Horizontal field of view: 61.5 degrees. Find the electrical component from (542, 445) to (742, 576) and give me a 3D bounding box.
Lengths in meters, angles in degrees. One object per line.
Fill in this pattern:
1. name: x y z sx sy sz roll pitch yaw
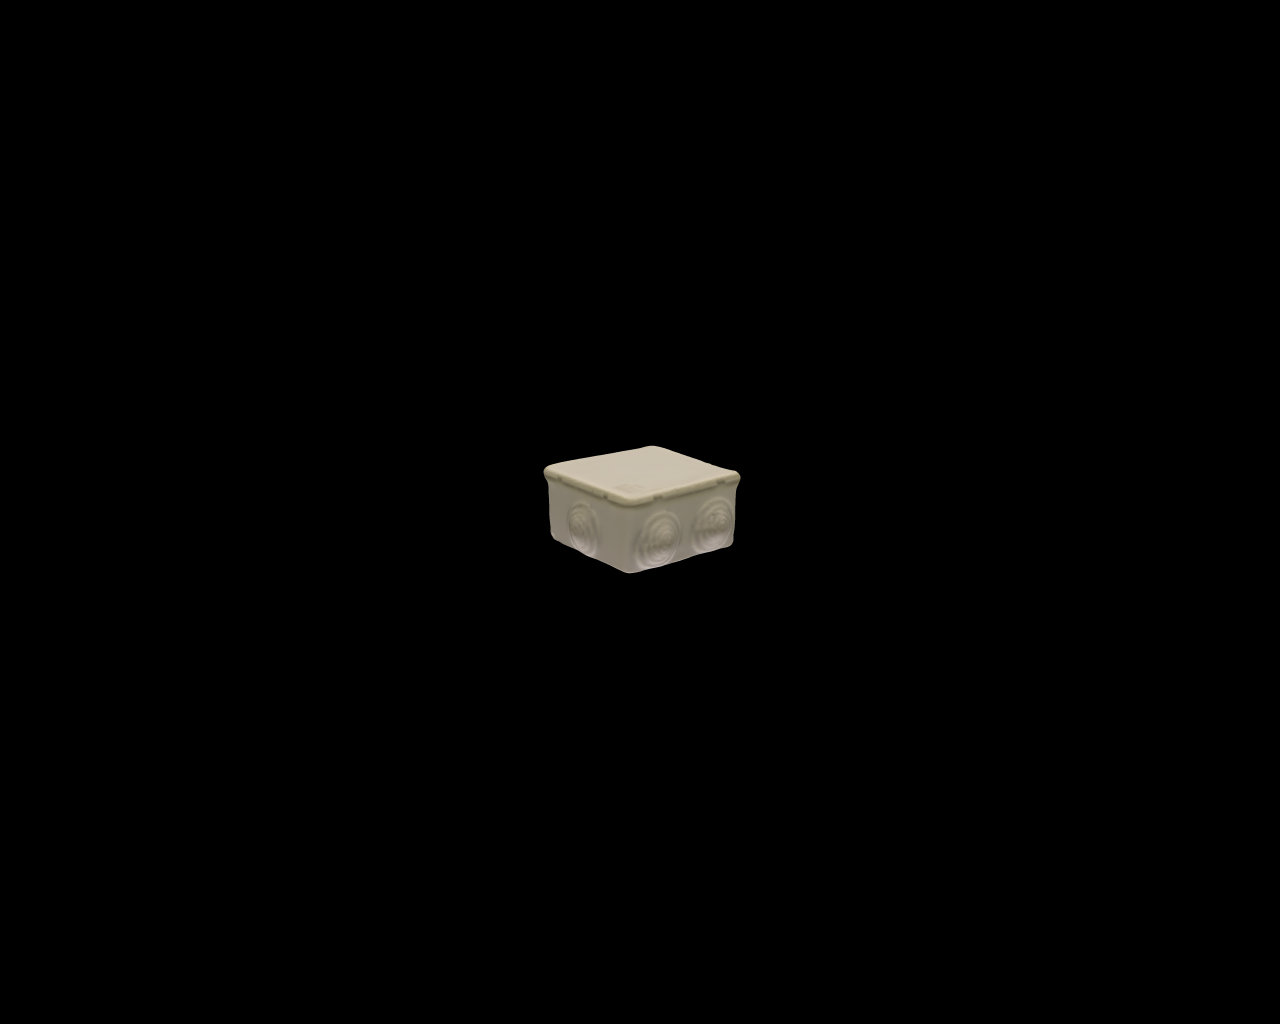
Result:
1. electrical component: 0.001 -0.003 0.650 0.100 0.048 0.100 -14 22 -36
